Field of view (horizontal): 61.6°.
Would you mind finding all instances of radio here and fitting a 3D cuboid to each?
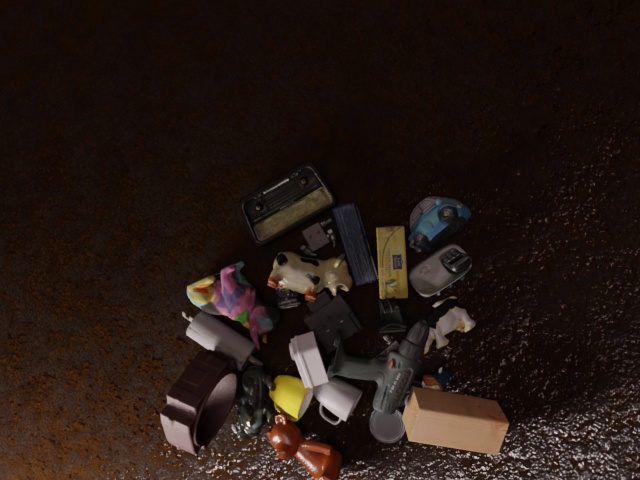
[{"bbox_3d":[-0.082,-0.091,1.338,0.230,0.073,0.131,-29,84,5],"label":"radio"}]

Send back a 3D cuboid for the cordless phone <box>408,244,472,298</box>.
[{"bbox_3d":[0.281,0.077,1.225,0.146,0.184,0.088,-33,88,5],"label":"cordless phone"}]

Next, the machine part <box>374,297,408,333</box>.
[{"bbox_3d":[0.166,0.183,1.267,0.084,0.138,0.039,2,54,11],"label":"machine part"}]

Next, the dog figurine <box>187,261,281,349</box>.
[{"bbox_3d":[-0.206,0.173,1.328,0.192,0.108,0.219,-26,87,5],"label":"dog figurine"}]

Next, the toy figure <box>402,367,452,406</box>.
[{"bbox_3d":[0.243,0.353,1.280,0.154,0.064,0.058,-21,61,10],"label":"toy figure"}]

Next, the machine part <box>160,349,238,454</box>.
[{"bbox_3d":[-0.274,0.377,1.260,0.087,0.201,0.201,20,135,15],"label":"machine part"}]

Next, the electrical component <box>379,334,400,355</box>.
[{"bbox_3d":[0.176,0.277,1.310,0.063,0.021,0.094,-41,83,5],"label":"electrical component"}]

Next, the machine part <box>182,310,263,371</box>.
[{"bbox_3d":[-0.245,0.250,1.342,0.243,0.079,0.079,30,91,8],"label":"machine part"}]

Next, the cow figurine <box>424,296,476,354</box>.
[{"bbox_3d":[0.274,0.207,1.278,0.167,0.068,0.098,-32,78,2],"label":"cow figurine"}]

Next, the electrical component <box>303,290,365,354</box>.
[{"bbox_3d":[0.028,0.193,1.318,0.115,0.058,0.134,-37,83,3],"label":"electrical component"}]

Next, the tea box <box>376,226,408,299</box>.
[{"bbox_3d":[0.173,0.054,1.284,0.068,0.098,0.169,-4,88,8],"label":"tea box"}]

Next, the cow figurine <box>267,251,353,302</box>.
[{"bbox_3d":[-0.016,0.079,1.280,0.195,0.085,0.127,18,78,2],"label":"cow figurine"}]

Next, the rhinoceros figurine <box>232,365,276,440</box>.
[{"bbox_3d":[-0.167,0.400,1.297,0.112,0.073,0.190,24,112,46],"label":"rhinoceros figurine"}]

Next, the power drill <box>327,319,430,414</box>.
[{"bbox_3d":[0.128,0.271,1.242,0.207,0.086,0.232,15,93,0],"label":"power drill"}]

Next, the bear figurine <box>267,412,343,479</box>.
[{"bbox_3d":[-0.047,0.512,1.277,0.196,0.132,0.120,30,122,2],"label":"bear figurine"}]

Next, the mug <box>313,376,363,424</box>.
[{"bbox_3d":[0.034,0.383,1.302,0.107,0.081,0.109,31,107,17],"label":"mug"}]

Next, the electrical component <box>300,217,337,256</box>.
[{"bbox_3d":[-0.004,-0.004,1.338,0.102,0.045,0.078,-24,86,6],"label":"electrical component"}]

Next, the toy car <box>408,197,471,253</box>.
[{"bbox_3d":[0.271,-0.048,1.283,0.161,0.109,0.103,-41,59,15],"label":"toy car"}]

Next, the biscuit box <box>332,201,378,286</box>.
[{"bbox_3d":[0.087,0.008,1.317,0.063,0.059,0.202,-17,85,8],"label":"biscuit box"}]
